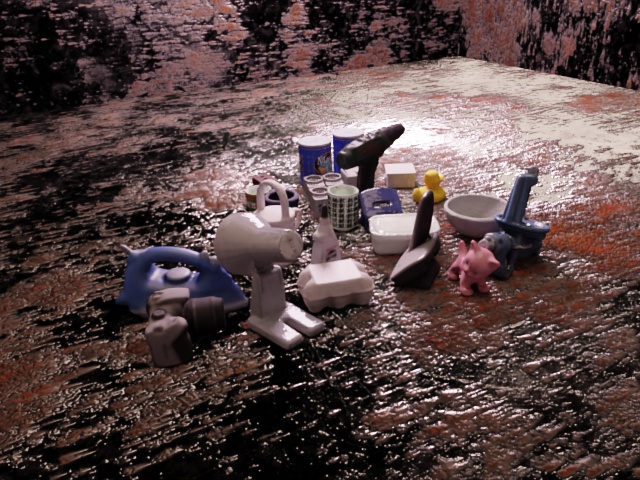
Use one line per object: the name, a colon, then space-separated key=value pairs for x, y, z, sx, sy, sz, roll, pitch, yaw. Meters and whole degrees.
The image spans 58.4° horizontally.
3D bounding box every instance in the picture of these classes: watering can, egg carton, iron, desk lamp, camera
watering can: x=-0.109 y=-0.040 z=1.303 sx=0.100 sy=0.194 sz=0.173 roll=8 pitch=29 yaw=21
egg carton: x=0.031 y=0.092 z=1.164 sx=0.150 sy=0.069 sz=0.107 roll=-9 pitch=27 yaw=-12
iron: x=-0.277 y=0.071 z=1.152 sx=0.258 sy=0.141 sz=0.118 roll=-1 pitch=26 yaw=3
desk lamp: x=-0.094 y=0.063 z=1.073 sx=0.202 sy=0.214 sz=0.118 roll=22 pitch=35 yaw=40
camera: x=-0.244 y=0.144 z=1.049 sx=0.137 sy=0.101 sz=0.143 roll=-7 pitch=27 yaw=-9

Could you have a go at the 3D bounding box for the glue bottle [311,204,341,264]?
glue bottle: x=0.011 y=0.004 z=1.226 sx=0.037 sy=0.173 sz=0.078 roll=17 pitch=33 yaw=34

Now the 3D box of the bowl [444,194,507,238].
bowl: x=0.388 y=-0.051 z=1.414 sx=0.167 sy=0.075 sz=0.167 roll=-2 pitch=26 yaw=1

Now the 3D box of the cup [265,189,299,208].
cup: x=-0.103 y=-0.078 z=1.490 sx=0.092 sy=0.095 sz=0.117 roll=-15 pitch=29 yaw=-24

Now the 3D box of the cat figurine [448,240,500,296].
cat figurine: x=0.315 y=0.047 z=1.174 sx=0.067 sy=0.118 sz=0.127 roll=-8 pitch=27 yaw=-10

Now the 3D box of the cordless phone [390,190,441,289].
cordless phone: x=0.205 y=-0.004 z=1.211 sx=0.094 sy=0.185 sz=0.148 roll=7 pitch=28 yaw=18

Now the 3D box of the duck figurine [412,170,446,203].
duck figurine: x=0.309 y=-0.154 z=1.615 sx=0.105 sy=0.086 sz=0.077 roll=-16 pitch=29 yaw=-24

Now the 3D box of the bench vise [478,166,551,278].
bench vise: x=0.422 y=-0.038 z=1.220 sx=0.121 sy=0.220 sz=0.208 roll=13 pitch=31 yaw=29

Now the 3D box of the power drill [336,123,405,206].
power drill: x=0.147 y=-0.206 z=1.597 sx=0.230 sy=0.209 sz=0.075 roll=-21 pitch=32 yaw=-32

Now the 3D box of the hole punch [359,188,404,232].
hole punch: x=0.158 y=-0.078 z=1.470 sx=0.109 sy=0.091 sz=0.101 roll=-6 pitch=27 yaw=-7
